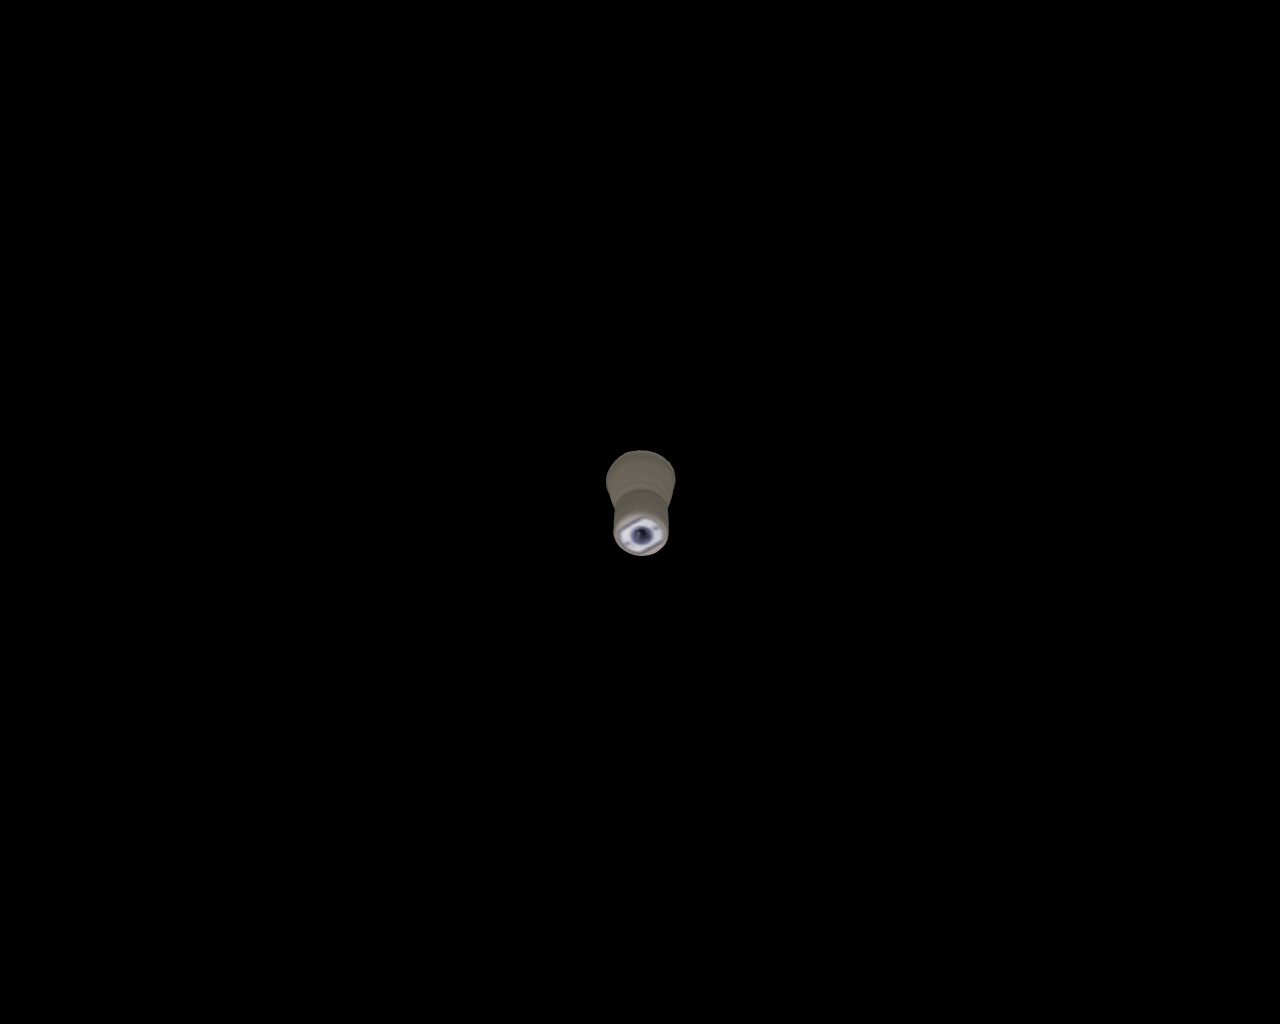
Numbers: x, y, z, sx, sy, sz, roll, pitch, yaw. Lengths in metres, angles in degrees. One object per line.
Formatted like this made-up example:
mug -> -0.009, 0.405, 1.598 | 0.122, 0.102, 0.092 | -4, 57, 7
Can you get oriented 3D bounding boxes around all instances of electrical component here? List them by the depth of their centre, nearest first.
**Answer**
electrical component -> 0.001, -0.003, 0.650 | 0.044, 0.044, 0.065 | 0, 35, 0
